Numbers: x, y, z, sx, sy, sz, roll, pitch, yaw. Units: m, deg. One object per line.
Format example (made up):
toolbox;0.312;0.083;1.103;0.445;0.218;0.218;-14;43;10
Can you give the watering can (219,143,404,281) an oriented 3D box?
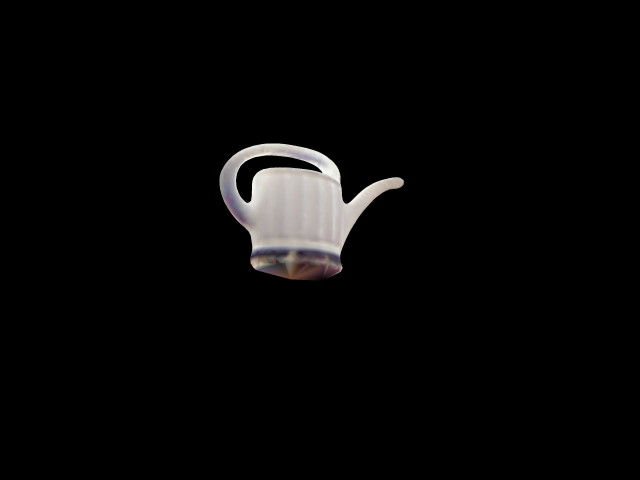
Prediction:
watering can;0.003;-0.043;0.850;0.347;0.227;0.103;7;-17;-27
